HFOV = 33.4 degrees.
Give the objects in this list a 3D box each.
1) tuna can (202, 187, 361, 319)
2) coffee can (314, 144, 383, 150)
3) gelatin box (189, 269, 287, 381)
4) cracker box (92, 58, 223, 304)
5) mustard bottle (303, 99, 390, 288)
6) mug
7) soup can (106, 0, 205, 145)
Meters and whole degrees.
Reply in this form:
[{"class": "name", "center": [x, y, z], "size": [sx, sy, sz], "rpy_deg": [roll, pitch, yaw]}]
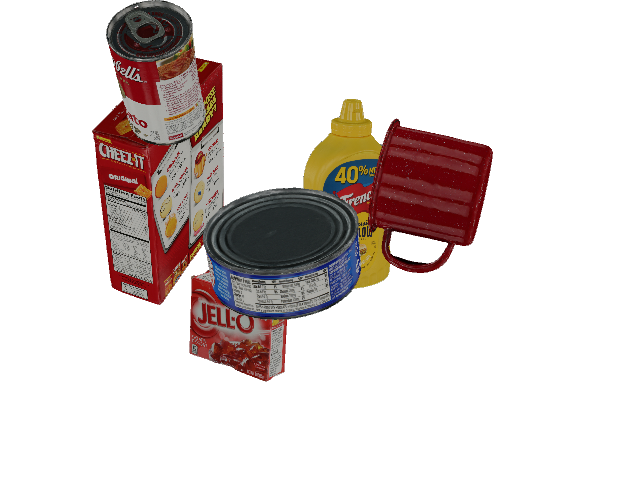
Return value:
[{"class": "tuna can", "center": [-0.020, 0.006, 0.589], "size": [0.086, 0.034, 0.086], "rpy_deg": [-5, 32, 3]}, {"class": "coffee can", "center": [0.038, -0.044, 1.338], "size": [0.103, 0.140, 0.103], "rpy_deg": [3, 27, -2]}, {"class": "gelatin box", "center": [-0.071, 0.072, 0.913], "size": [0.089, 0.073, 0.030], "rpy_deg": [16, 22, 31]}, {"class": "cracker box", "center": [-0.166, -0.066, 1.131], "size": [0.072, 0.214, 0.164], "rpy_deg": [16, 43, 14]}, {"class": "mustard bottle", "center": [0.029, -0.048, 1.086], "size": [0.096, 0.192, 0.058], "rpy_deg": [-7, 19, -27]}, {"class": "mug", "center": [0.085, -0.031, 0.842], "size": [0.081, 0.117, 0.093], "rpy_deg": [13, -10, 11]}, {"class": "soup can", "center": [-0.132, -0.136, 0.874], "size": [0.068, 0.068, 0.102], "rpy_deg": [0, -36, 2]}]
